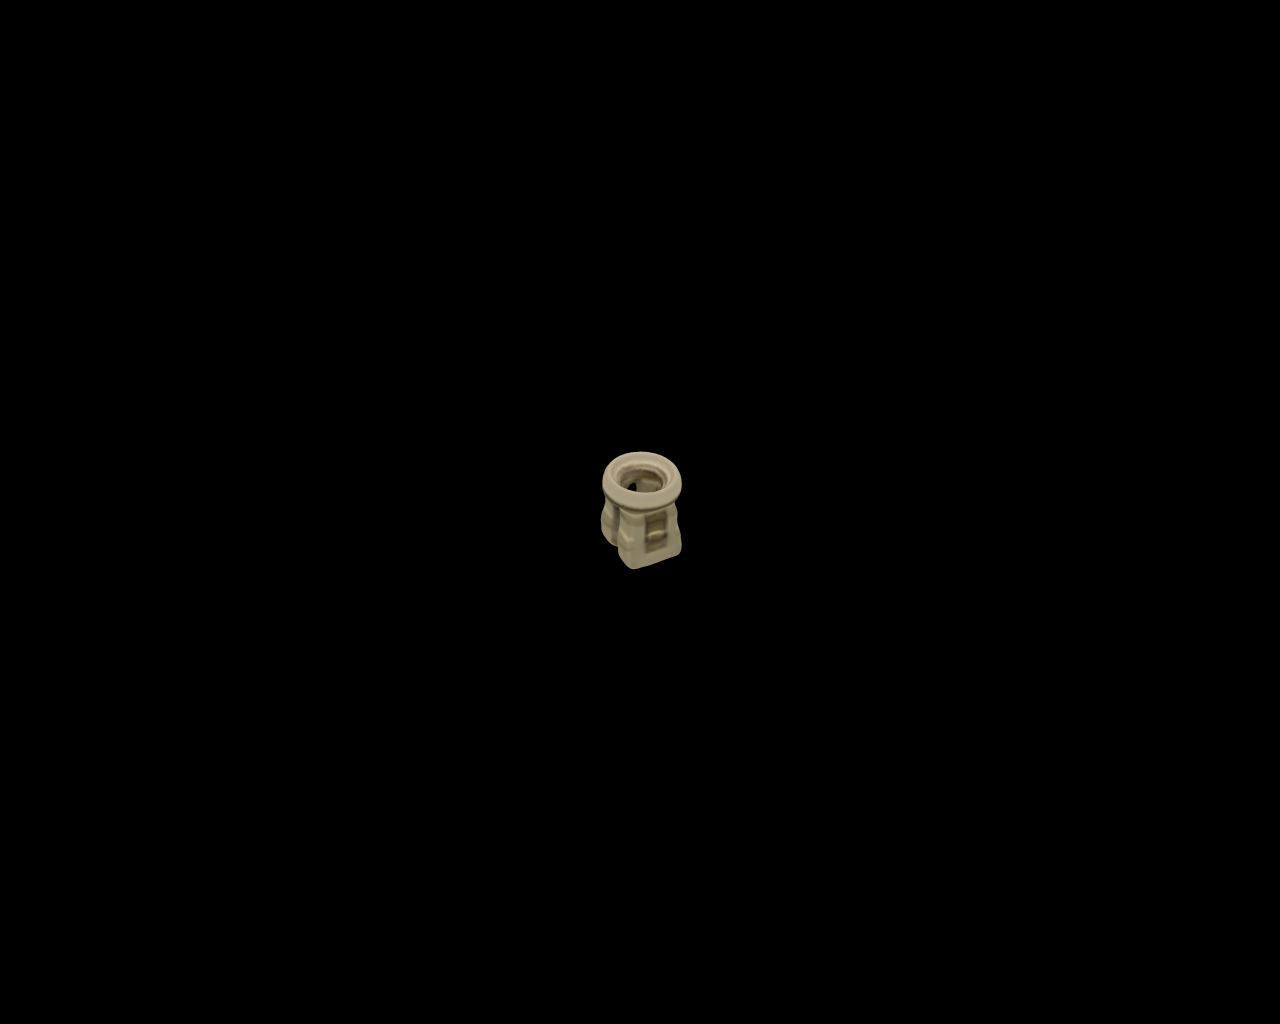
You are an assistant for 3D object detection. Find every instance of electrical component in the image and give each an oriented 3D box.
[{"bbox_3d":[0.001,-0.003,0.650,0.048,0.055,0.066,-17,41,-21],"label":"electrical component"}]
